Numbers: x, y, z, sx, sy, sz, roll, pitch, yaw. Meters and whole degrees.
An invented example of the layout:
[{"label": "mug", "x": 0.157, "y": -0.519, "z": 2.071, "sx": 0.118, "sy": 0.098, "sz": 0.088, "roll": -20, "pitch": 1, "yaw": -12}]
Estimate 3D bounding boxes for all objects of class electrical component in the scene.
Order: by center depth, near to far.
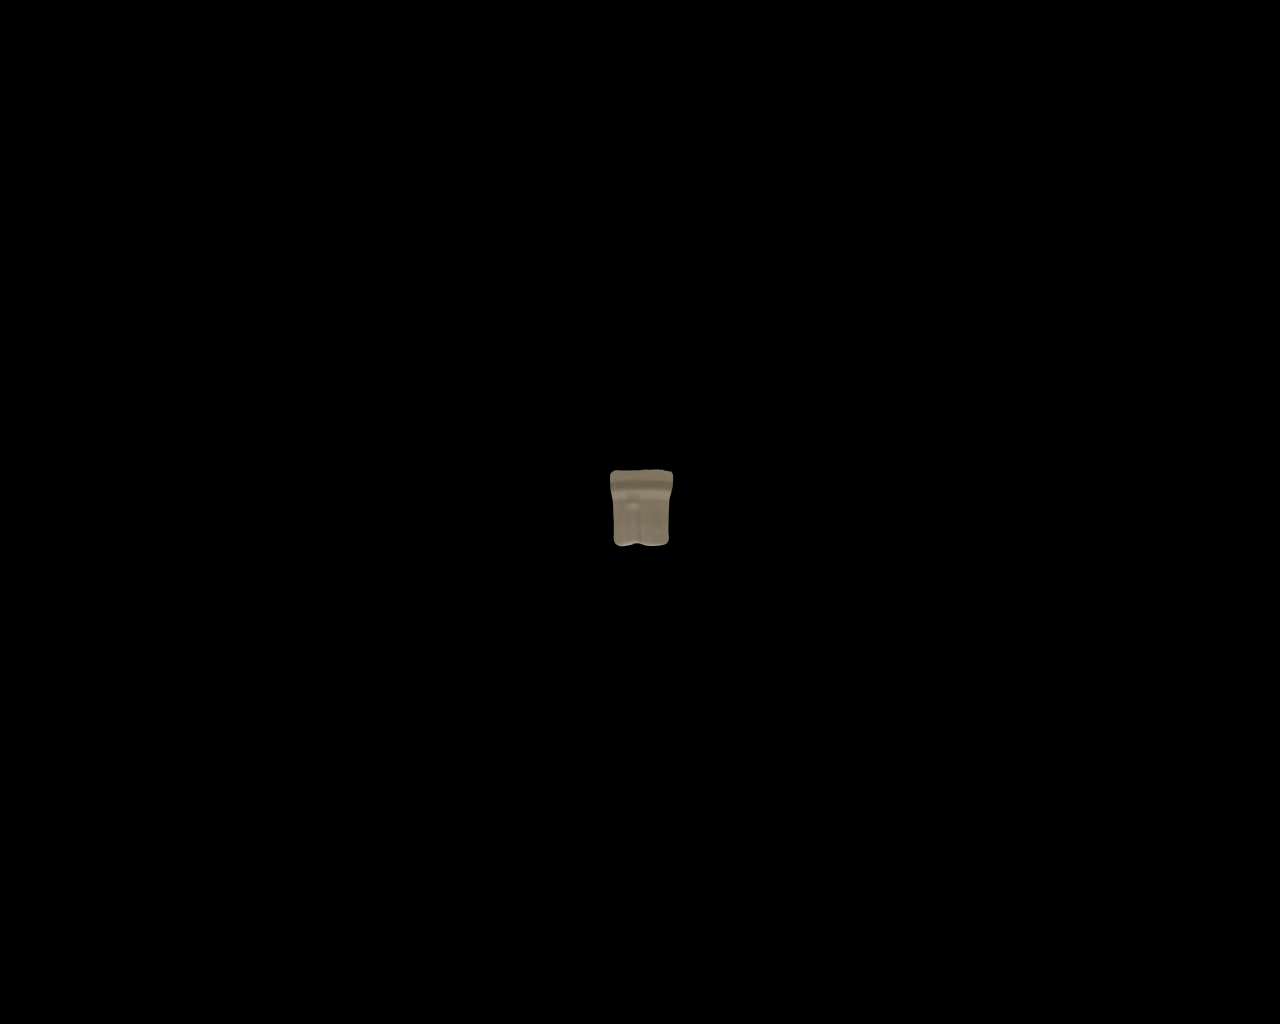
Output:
[{"label": "electrical component", "x": 0.001, "y": -0.003, "z": 0.650, "sx": 0.040, "sy": 0.046, "sz": 0.040, "roll": 0, "pitch": -3, "yaw": 0}]
